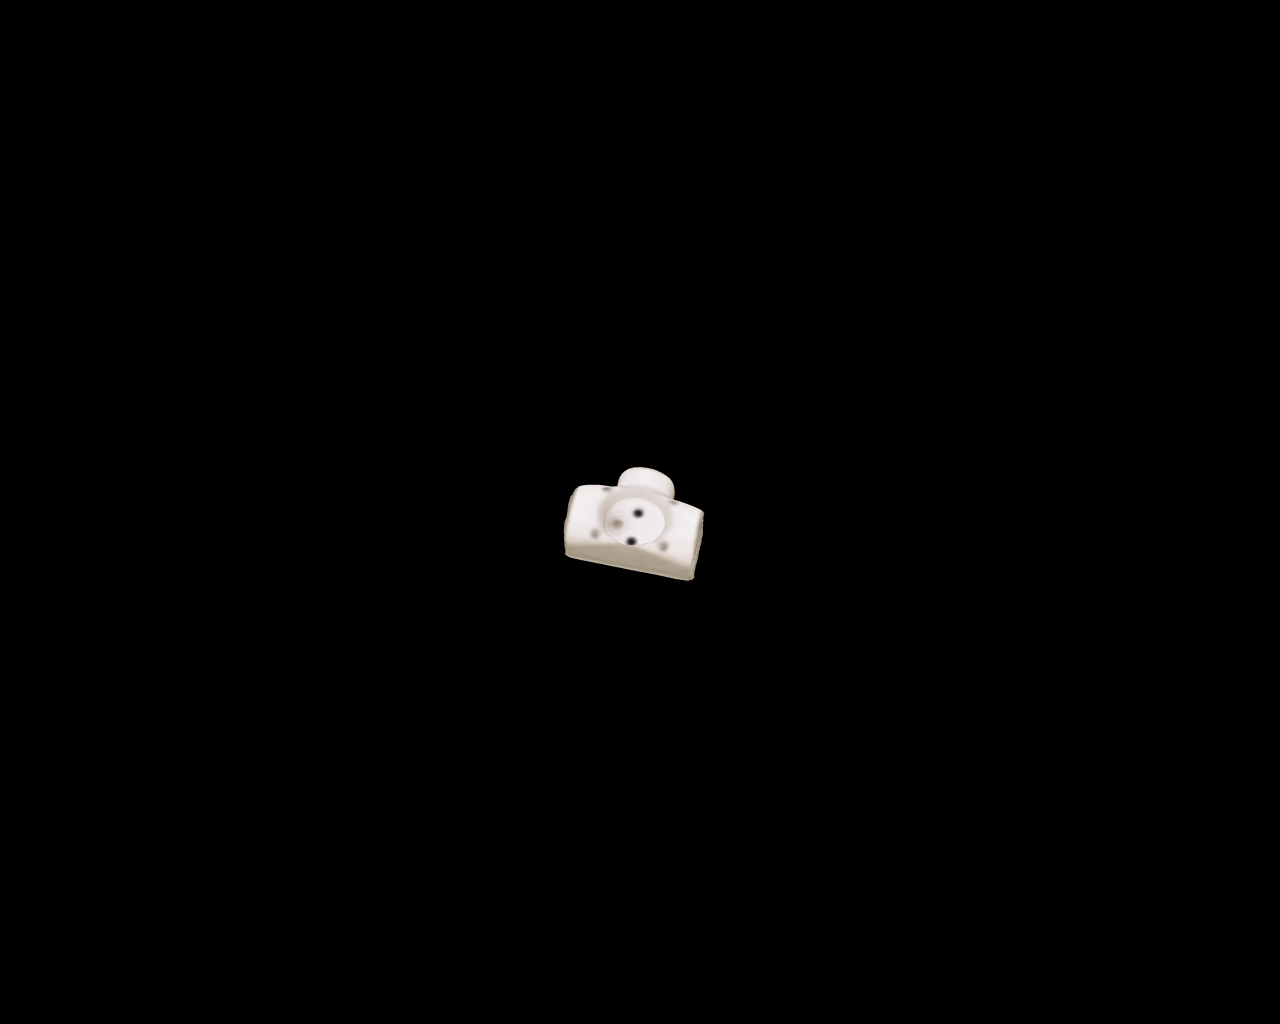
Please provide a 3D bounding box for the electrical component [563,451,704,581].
[{"bbox_3d":[0.001,-0.003,0.650,0.077,0.079,0.044,11,-30,7],"label":"electrical component"}]
